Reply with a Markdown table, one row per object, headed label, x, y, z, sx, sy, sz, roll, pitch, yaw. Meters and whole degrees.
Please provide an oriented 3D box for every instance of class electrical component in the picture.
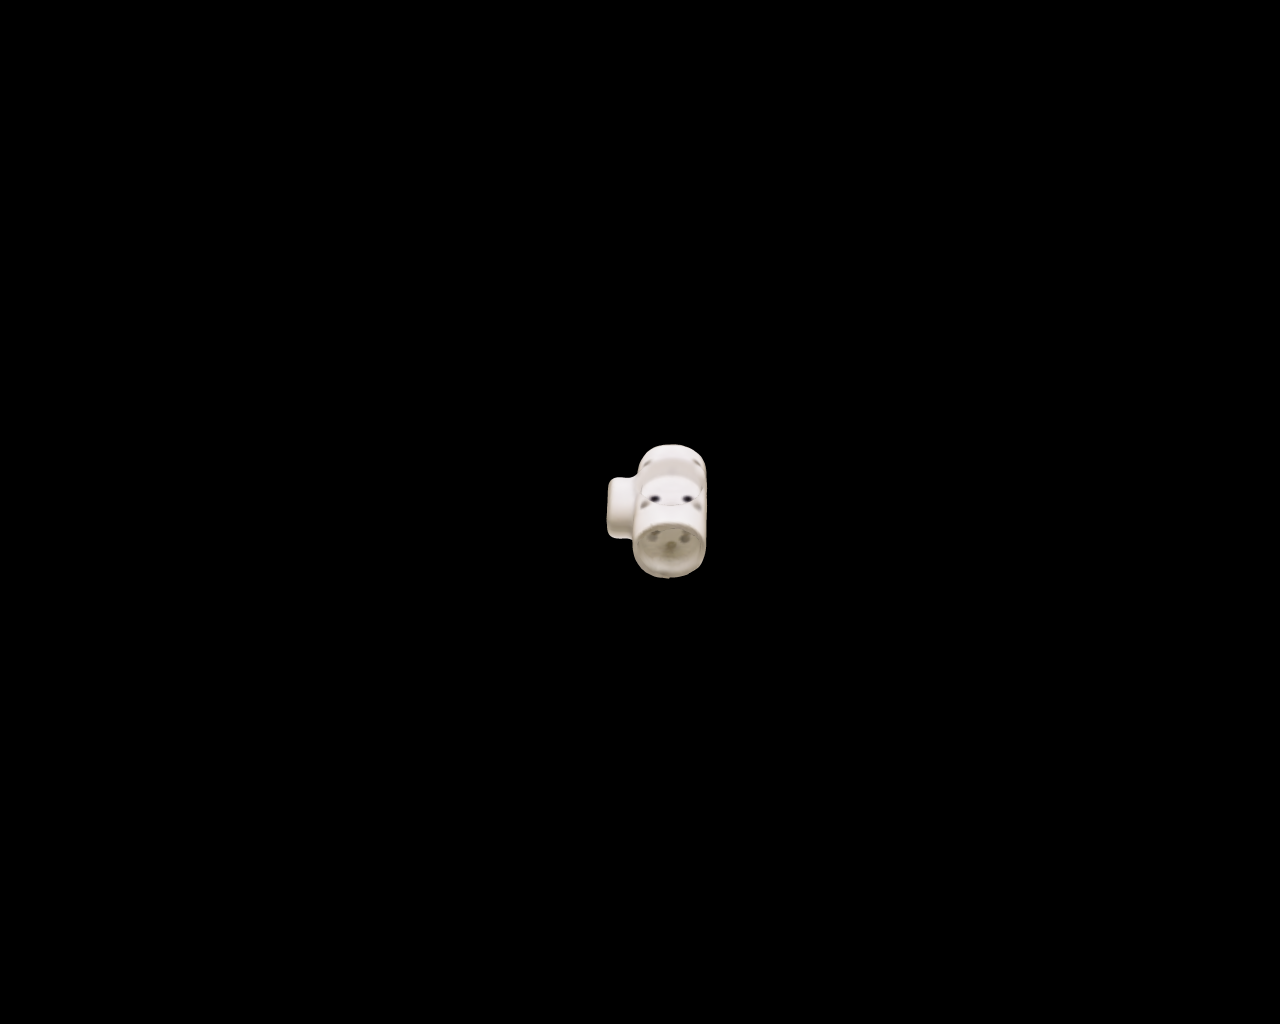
| label | x | y | z | sx | sy | sz | roll | pitch | yaw |
| --- | --- | --- | --- | --- | --- | --- | --- | --- | --- |
| electrical component | 0.001 | -0.003 | 0.650 | 0.079 | 0.044 | 0.077 | 2 | 40 | 2 |
